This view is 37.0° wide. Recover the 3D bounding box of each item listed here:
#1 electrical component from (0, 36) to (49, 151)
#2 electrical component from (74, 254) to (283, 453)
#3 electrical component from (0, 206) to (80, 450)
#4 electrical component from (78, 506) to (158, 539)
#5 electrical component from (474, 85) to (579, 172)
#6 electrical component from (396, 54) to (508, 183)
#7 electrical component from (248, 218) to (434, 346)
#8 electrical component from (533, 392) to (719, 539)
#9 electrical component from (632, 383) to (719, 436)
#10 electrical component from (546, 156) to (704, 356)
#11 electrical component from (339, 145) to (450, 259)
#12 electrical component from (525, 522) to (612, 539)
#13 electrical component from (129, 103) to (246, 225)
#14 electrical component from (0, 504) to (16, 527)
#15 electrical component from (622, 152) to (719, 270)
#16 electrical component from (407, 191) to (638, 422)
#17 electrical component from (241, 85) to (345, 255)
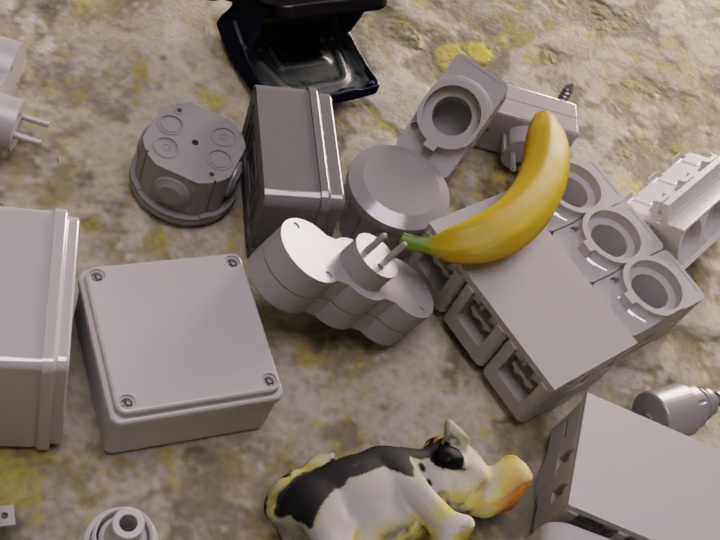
[{"bbox_3d":[-0.255,-0.105,0.746,0.074,0.052,0.138,17,50,-10],"label":"electrical component"},{"bbox_3d":[-0.118,0.051,0.688,0.109,0.056,0.108,-6,59,-25],"label":"electrical component"},{"bbox_3d":[-0.200,0.035,0.634,0.056,0.108,0.108,5,55,-15],"label":"electrical component"},{"bbox_3d":[-0.135,0.153,0.605,0.048,0.062,0.048,10,54,-14],"label":"electrical component"},{"bbox_3d":[0.137,-0.109,0.906,0.083,0.047,0.075,14,53,-12],"label":"electrical component"},{"bbox_3d":[0.073,-0.119,0.854,0.050,0.056,0.089,35,92,5],"label":"electrical component"},{"bbox_3d":[0.000,0.000,0.727,0.138,0.074,0.052,22,40,-38],"label":"electrical component"},{"bbox_3d":[0.201,0.161,0.732,0.150,0.061,0.089,24,52,-4],"label":"electrical component"},{"bbox_3d":[0.239,0.104,0.801,0.078,0.040,0.040,-10,61,-28],"label":"electrical component"},{"bbox_3d":[0.186,-0.011,0.847,0.089,0.061,0.150,-22,67,-32],"label":"electrical component"},{"bbox_3d":[0.023,-0.051,0.819,0.080,0.051,0.080,10,54,-14],"label":"electrical component"},{"bbox_3d":[0.150,0.208,0.683,0.095,0.053,0.059,21,52,-6],"label":"electrical component"},{"bbox_3d":[-0.124,-0.077,0.779,0.080,0.051,0.080,10,54,-14],"label":"electrical component"},{"bbox_3d":[-0.223,0.135,0.588,0.066,0.055,0.048,-3,58,-23],"label":"electrical component"},{"bbox_3d":[0.272,-0.052,0.904,0.063,0.078,0.121,25,44,35],"label":"electrical component"},{"bbox_3d":[0.115,0.026,0.793,0.089,0.061,0.150,-23,67,-32],"label":"electrical component"},{"bbox_3d":[-0.052,-0.071,0.787,0.057,0.078,0.113,3,56,-16],"label":"electrical component"}]
